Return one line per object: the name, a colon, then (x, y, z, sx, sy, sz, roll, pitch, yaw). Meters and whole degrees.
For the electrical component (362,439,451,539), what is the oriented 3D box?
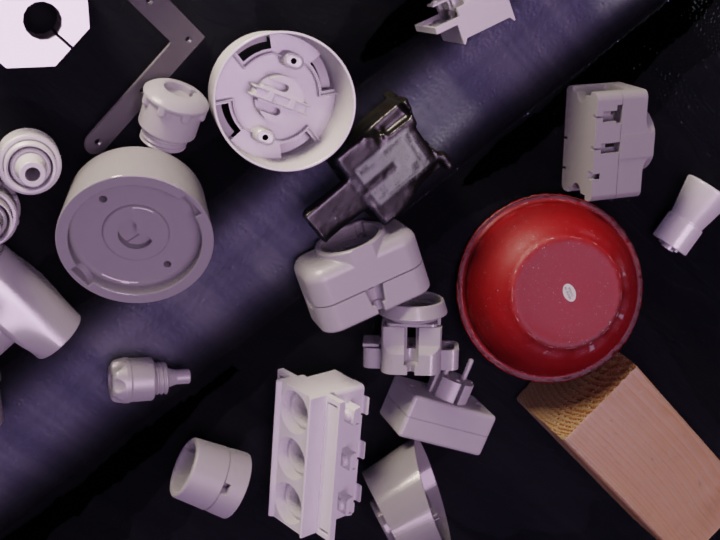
electrical component: (0.045, 0.199, 0.914, 0.064, 0.099, 0.099, -28, 115, -4)

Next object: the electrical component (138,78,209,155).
electrical component: (-0.138, -0.103, 0.771, 0.048, 0.048, 0.062, 10, 122, -23)

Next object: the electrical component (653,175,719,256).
electrical component: (0.292, -0.046, 0.954, 0.044, 0.044, 0.065, 29, 100, -26)

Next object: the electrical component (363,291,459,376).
electrical component: (0.042, 0.050, 0.880, 0.078, 0.058, 0.057, 1, 105, 2)

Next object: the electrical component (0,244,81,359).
electrical component: (-0.256, 0.035, 0.770, 0.079, 0.044, 0.077, -42, 117, -3)

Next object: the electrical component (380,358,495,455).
electrical component: (0.073, 0.107, 0.919, 0.083, 0.047, 0.075, 18, 101, -25)

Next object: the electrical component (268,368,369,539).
electrical component: (-0.034, 0.147, 0.881, 0.063, 0.079, 0.121, -11, 113, -41)

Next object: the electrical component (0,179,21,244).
electrical component: (-0.256, -0.036, 0.737, 0.048, 0.062, 0.048, -7, 110, -19)

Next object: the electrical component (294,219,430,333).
electrical component: (0.000, 0.000, 0.851, 0.095, 0.054, 0.059, -24, 114, -12)

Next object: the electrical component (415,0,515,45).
electrical component: (0.080, -0.211, 0.818, 0.081, 0.042, 0.063, -28, 112, -11)

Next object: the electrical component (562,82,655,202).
electrical component: (0.207, -0.108, 0.895, 0.056, 0.050, 0.089, -7, 110, -18)

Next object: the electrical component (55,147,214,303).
electrical component: (-0.160, -0.037, 0.769, 0.108, 0.060, 0.108, -5, 127, -6)

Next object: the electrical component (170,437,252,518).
electrical component: (-0.120, 0.165, 0.862, 0.047, 0.055, 0.055, 25, 98, -22)

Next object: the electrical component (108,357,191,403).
electrical component: (-0.162, 0.084, 0.829, 0.061, 0.035, 0.035, -2, 108, -23)

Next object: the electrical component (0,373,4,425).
electrical component: (-0.281, 0.092, 0.784, 0.040, 0.040, 0.046, -10, 116, -18)

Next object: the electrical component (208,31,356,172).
electrical component: (-0.060, -0.125, 0.780, 0.099, 0.064, 0.099, -7, 110, -19)

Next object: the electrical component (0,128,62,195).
electrical component: (-0.226, -0.072, 0.736, 0.043, 0.062, 0.043, -7, 110, -19)
